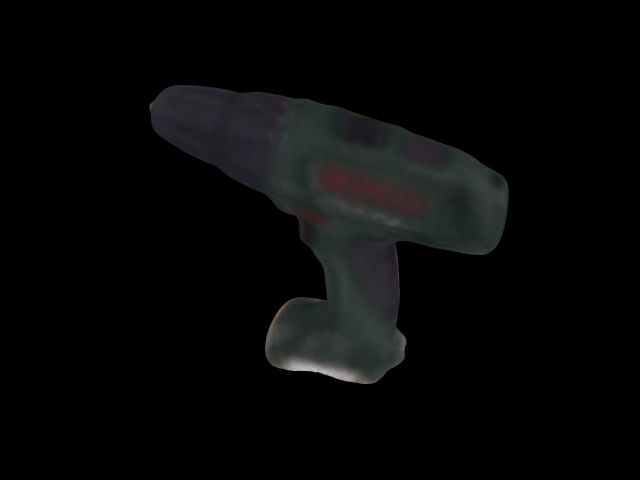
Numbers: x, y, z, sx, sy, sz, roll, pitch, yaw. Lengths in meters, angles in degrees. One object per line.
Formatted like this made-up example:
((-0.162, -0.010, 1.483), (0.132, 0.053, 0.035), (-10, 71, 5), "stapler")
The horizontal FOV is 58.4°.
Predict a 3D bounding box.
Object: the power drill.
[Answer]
((0.004, 0.001, 0.400), (0.229, 0.208, 0.075), (7, 39, 9), "power drill")
